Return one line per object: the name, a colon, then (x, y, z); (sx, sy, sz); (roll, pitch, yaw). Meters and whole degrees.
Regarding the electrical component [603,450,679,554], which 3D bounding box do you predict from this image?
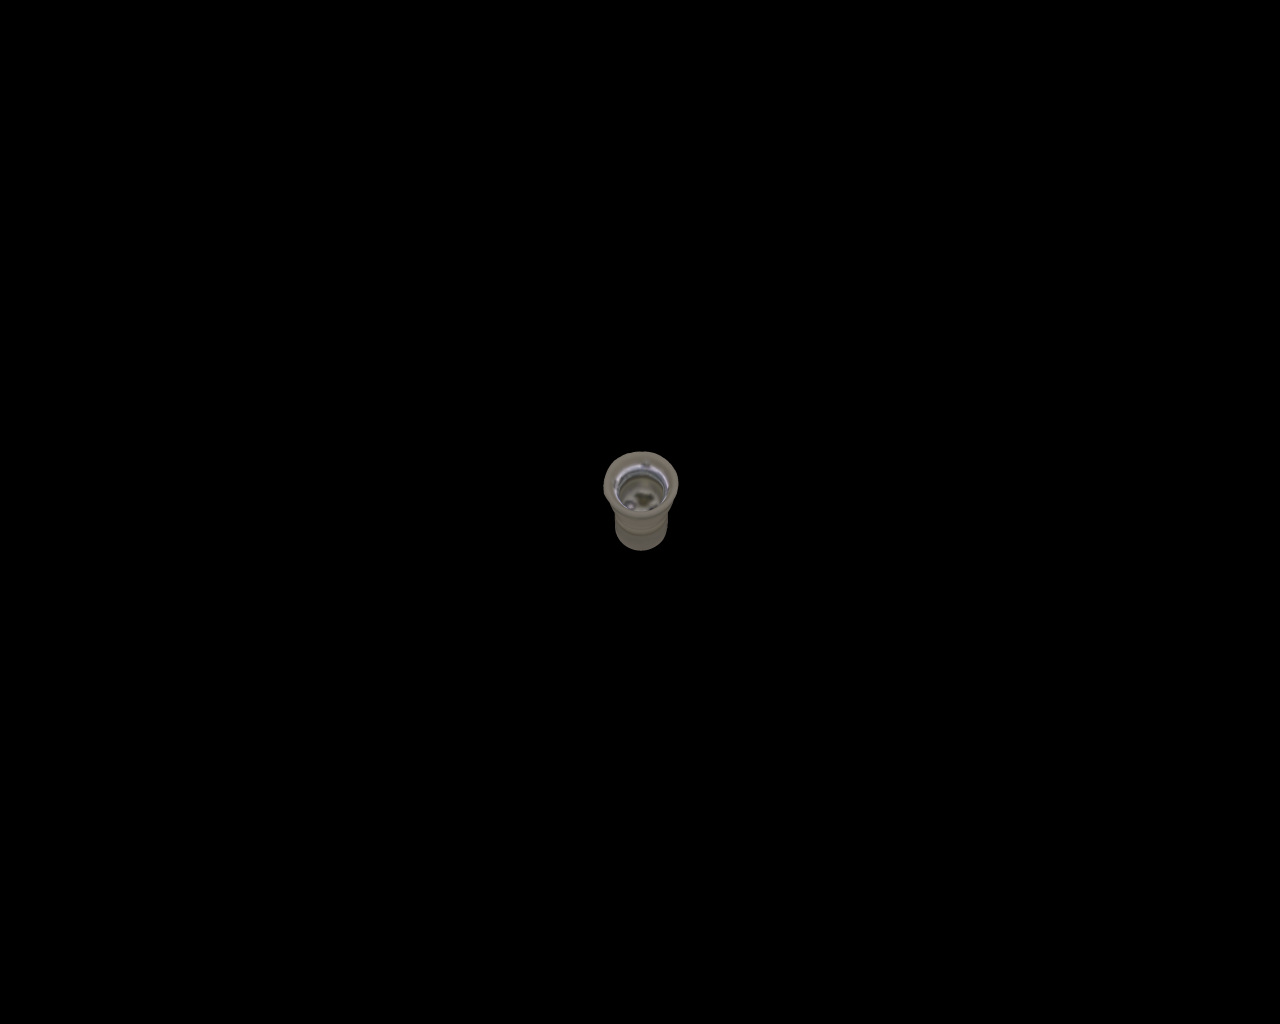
electrical component: (0.001, -0.003, 0.650); (0.044, 0.044, 0.065); (0, -28, 0)
